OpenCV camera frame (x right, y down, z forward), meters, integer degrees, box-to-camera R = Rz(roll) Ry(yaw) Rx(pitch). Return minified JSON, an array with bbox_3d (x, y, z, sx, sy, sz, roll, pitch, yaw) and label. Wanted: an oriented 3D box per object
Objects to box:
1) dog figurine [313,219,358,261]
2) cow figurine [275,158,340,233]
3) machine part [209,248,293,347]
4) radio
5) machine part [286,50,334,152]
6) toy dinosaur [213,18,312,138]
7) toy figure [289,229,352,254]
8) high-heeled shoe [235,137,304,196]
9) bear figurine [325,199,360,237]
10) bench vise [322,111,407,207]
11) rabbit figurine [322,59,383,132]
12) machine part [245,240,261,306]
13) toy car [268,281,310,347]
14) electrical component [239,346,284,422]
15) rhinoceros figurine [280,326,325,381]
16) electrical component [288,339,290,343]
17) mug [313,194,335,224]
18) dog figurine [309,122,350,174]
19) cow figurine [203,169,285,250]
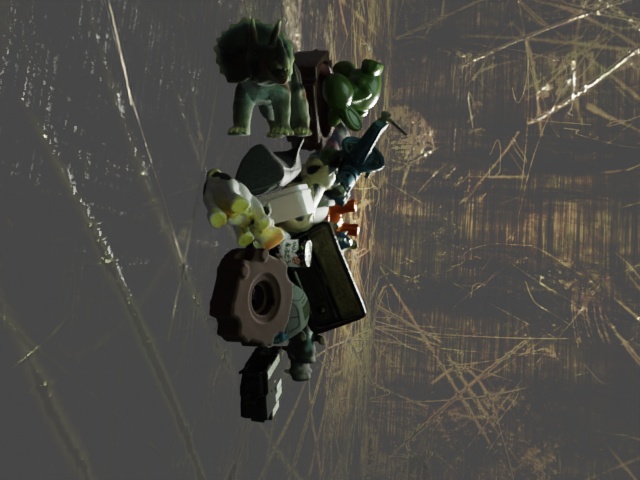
[{"bbox_3d":[-0.017,0.046,1.315,0.190,0.172,0.121,-48,164,-46],"label":"dog figurine"},{"bbox_3d":[-0.031,-0.104,1.187,0.085,0.127,0.195,79,22,-55],"label":"cow figurine"},{"bbox_3d":[-0.113,0.100,0.933,0.179,0.056,0.179,1,89,-58],"label":"machine part"},{"bbox_3d":[0.003,0.086,1.200,0.073,0.131,0.229,43,25,-84],"label":"radio"},{"bbox_3d":[-0.025,-0.324,1.249,0.201,0.087,0.200,-66,155,-53],"label":"machine part"},{"bbox_3d":[-0.083,-0.282,0.973,0.405,0.131,0.192,-54,146,-77],"label":"toy dinosaur"},{"bbox_3d":[-0.003,-0.002,1.269,0.058,0.155,0.064,-34,128,-76],"label":"toy figure"},{"bbox_3d":[-0.110,-0.118,1.048,0.249,0.086,0.145,-43,174,-43],"label":"high-heeled shoe"},{"bbox_3d":[0.037,-0.026,1.503,0.196,0.132,0.120,-74,158,-63],"label":"bear figurine"},{"bbox_3d":[0.095,-0.203,1.296,0.223,0.129,0.240,-38,166,-51],"label":"bench vise"},{"bbox_3d":[0.054,-0.334,1.229,0.170,0.121,0.158,-27,128,-54],"label":"rabbit figurine"},{"bbox_3d":[-0.127,0.059,1.015,0.084,0.039,0.139,67,27,-77],"label":"machine part"},{"bbox_3d":[-0.072,0.145,1.127,0.109,0.103,0.161,-58,150,-66],"label":"toy car"},{"bbox_3d":[-0.115,0.292,1.075,0.115,0.058,0.134,-44,136,-68],"label":"electrical component"},{"bbox_3d":[-0.050,0.232,1.257,0.073,0.112,0.190,9,65,-40],"label":"rhinoceros figurine"},{"bbox_3d":[-0.063,0.235,1.357,0.093,0.021,0.063,79,20,-47],"label":"electrical component"},{"bbox_3d":[-0.025,-0.076,1.279,0.107,0.110,0.080,-17,102,-65],"label":"mug"},{"bbox_3d":[0.029,-0.288,1.458,0.191,0.109,0.219,-42,129,-68],"label":"dog figurine"},{"bbox_3d":[-0.124,-0.046,0.870,0.167,0.068,0.098,42,16,-56],"label":"cow figurine"}]
